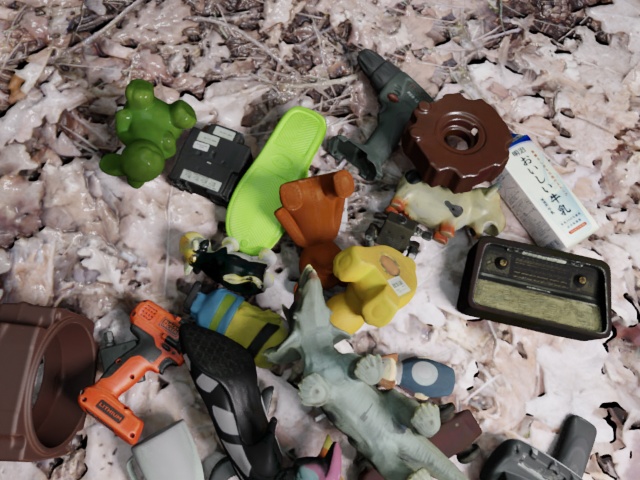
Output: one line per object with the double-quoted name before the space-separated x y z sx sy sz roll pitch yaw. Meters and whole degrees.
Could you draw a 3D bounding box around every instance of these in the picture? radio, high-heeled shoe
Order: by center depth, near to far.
"high-heeled shoe" -0.138 0.240 0.782 0.086 0.145 0.249 -15 44 -43
"radio" 0.353 0.079 0.885 0.230 0.073 0.131 13 72 1

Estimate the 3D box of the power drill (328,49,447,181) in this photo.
"power drill" 0.107 -0.219 0.974 0.232 0.086 0.207 40 67 7

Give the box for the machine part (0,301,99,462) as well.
"machine part" -0.390 0.196 0.744 0.087 0.201 0.201 3 72 4

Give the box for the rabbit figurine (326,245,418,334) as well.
"rabbit figurine" 0.063 0.084 0.840 0.122 0.173 0.162 46 31 10

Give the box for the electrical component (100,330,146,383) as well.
"electrical component" -0.310 0.184 0.847 0.063 0.021 0.094 -17 73 -8

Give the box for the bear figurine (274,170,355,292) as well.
"bear figurine" -0.002 -0.003 0.844 0.120 0.132 0.195 -11 95 -12

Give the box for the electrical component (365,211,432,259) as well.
"electrical component" 0.127 -0.001 0.907 0.102 0.078 0.045 28 49 0

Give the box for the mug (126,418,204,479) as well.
"mug" -0.223 0.332 0.777 0.109 0.081 0.107 -30 82 3

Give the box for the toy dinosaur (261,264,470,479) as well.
"toy dinosaur" 0.063 0.230 0.744 0.131 0.192 0.404 -40 95 -10

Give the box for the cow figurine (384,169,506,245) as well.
"cow figurine" 0.225 -0.062 0.923 0.195 0.085 0.127 27 79 7

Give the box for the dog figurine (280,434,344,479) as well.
"dog figurine" 0.040 0.385 0.739 0.192 0.108 0.219 1 79 -6

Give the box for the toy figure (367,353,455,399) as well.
"toy figure" 0.131 0.209 0.844 0.155 0.057 0.064 9 33 2

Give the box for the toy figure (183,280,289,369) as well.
"toy figure" -0.130 0.134 0.843 0.180 0.082 0.089 24 84 0

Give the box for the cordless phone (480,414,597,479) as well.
"cordless phone" 0.343 0.329 0.812 0.147 0.088 0.184 32 62 8

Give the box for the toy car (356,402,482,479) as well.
"toy car" 0.148 0.323 0.808 0.202 0.053 0.089 -31 81 -7

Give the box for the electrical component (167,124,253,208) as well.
"electrical component" -0.183 -0.135 0.938 0.115 0.058 0.134 23 72 2

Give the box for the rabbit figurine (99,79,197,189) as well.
"rabbit figurine" -0.297 -0.156 0.883 0.121 0.159 0.170 32 34 -33

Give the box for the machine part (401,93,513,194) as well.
"machine part" 0.228 -0.164 0.890 0.179 0.056 0.179 2 64 -3

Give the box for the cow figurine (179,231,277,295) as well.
"cow figurine" -0.158 0.039 0.850 0.167 0.098 0.068 17 109 8
